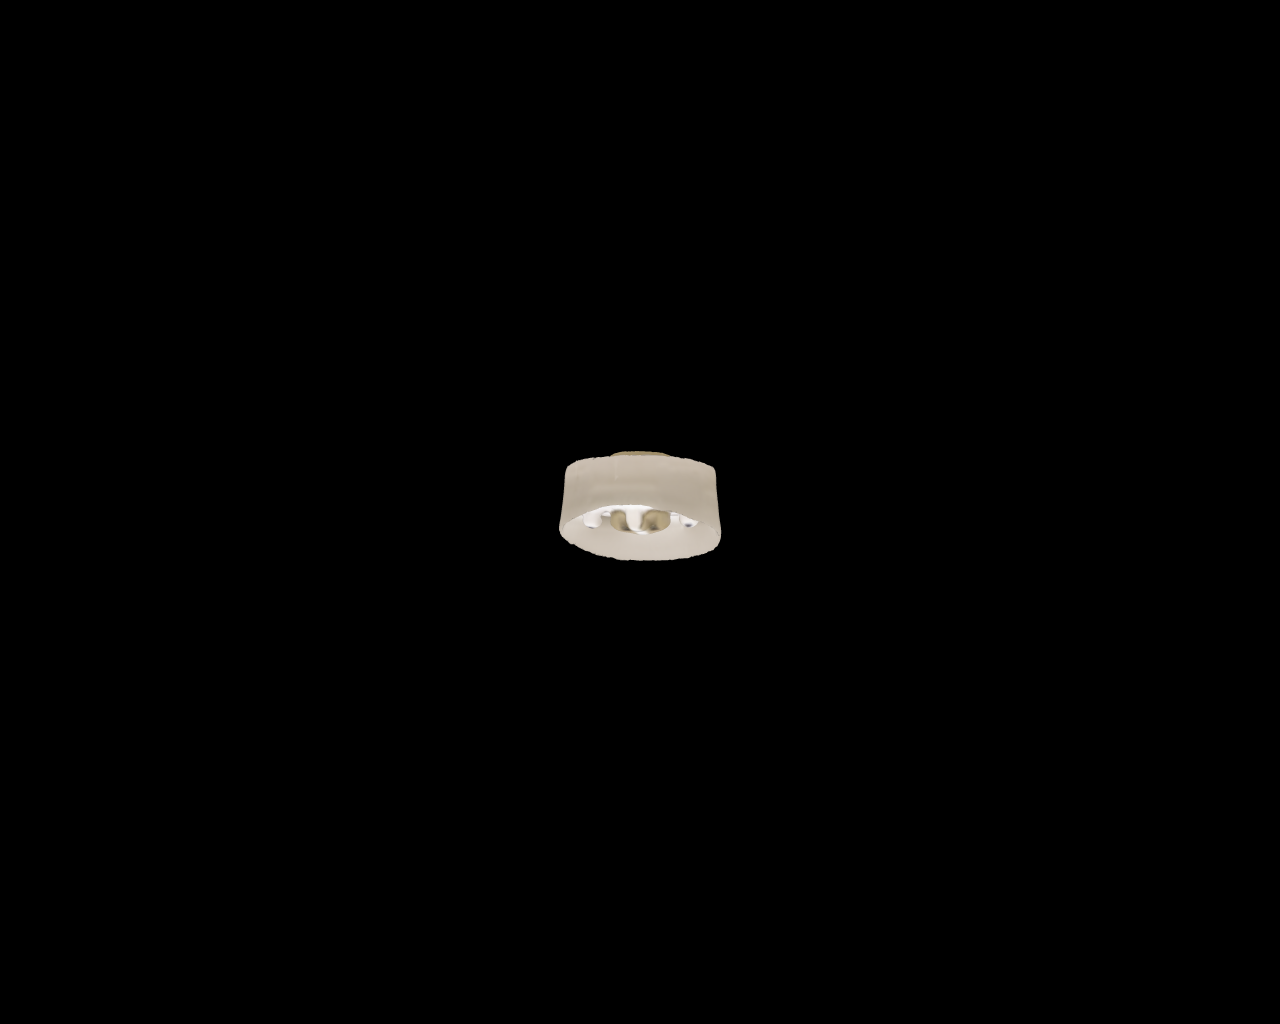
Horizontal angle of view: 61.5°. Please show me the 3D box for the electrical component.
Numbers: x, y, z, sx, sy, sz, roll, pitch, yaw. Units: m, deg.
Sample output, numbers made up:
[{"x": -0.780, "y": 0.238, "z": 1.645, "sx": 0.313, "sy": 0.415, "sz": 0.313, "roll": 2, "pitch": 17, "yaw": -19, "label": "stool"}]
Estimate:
[{"x": 0.001, "y": -0.003, "z": 0.650, "sx": 0.099, "sy": 0.064, "sz": 0.099, "roll": 0, "pitch": -7, "yaw": 0, "label": "electrical component"}]
